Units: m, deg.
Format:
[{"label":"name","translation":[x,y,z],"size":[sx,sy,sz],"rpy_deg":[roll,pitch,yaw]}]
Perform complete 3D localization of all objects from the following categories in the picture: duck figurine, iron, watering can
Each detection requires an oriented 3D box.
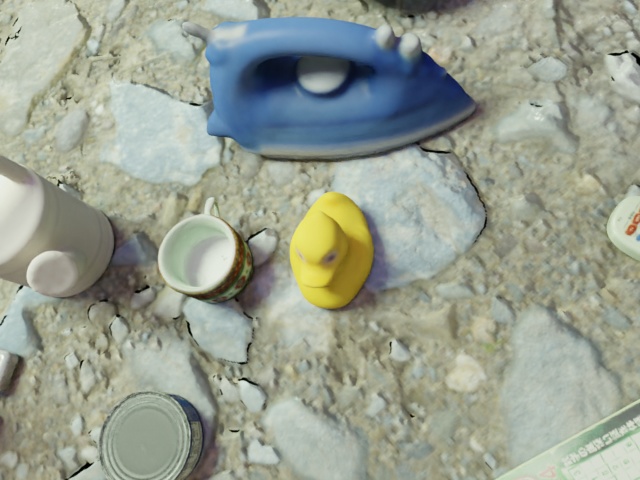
[{"label":"duck figurine","translation":[0.005,0.002,0.497],"size":[0.077,0.086,0.104],"rpy_deg":[4,74,13]},{"label":"iron","translation":[0.011,-0.153,0.515],"size":[0.257,0.142,0.119],"rpy_deg":[2,73,13]},{"label":"watering can","translation":[-0.270,-0.015,0.502],"size":[0.172,0.194,0.101],"rpy_deg":[15,76,16]}]

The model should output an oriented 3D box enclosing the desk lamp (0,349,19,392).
[{"label":"desk lamp","translation":[-0.421,0.106,0.485],"size":[0.202,0.214,0.118],"rpy_deg":[9,75,15]}]
